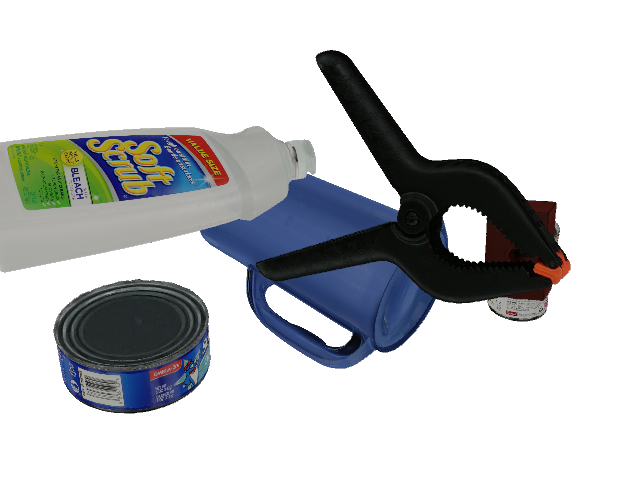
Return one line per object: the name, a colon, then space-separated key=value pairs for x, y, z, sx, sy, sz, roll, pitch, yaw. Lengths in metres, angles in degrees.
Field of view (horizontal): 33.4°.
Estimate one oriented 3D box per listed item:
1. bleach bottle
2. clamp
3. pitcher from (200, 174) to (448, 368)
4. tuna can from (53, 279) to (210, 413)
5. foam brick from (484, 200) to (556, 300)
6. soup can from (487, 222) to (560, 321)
bleach bottle: x=-0.129 y=-0.048 z=0.815 sx=0.250 sy=0.102 sz=0.068 roll=-12 pitch=-34 yaw=-15
clamp: x=0.063 y=-0.027 z=0.696 sx=0.210 sy=0.165 sz=0.036 roll=16 pitch=17 yaw=21
pitcher: x=-0.008 y=0.010 z=1.065 sx=0.243 sy=0.145 sz=0.149 roll=27 pitch=28 yaw=27
tuna can: x=-0.105 y=0.059 z=0.603 sx=0.086 sy=0.034 sz=0.086 roll=-1 pitch=31 yaw=0
foam brick: x=0.169 y=0.007 z=0.903 sx=0.053 sy=0.078 sz=0.051 roll=4 pitch=15 yaw=19
soup can: x=0.219 y=0.028 z=1.155 sx=0.068 sy=0.102 sz=0.068 roll=1 pitch=30 yaw=-1
